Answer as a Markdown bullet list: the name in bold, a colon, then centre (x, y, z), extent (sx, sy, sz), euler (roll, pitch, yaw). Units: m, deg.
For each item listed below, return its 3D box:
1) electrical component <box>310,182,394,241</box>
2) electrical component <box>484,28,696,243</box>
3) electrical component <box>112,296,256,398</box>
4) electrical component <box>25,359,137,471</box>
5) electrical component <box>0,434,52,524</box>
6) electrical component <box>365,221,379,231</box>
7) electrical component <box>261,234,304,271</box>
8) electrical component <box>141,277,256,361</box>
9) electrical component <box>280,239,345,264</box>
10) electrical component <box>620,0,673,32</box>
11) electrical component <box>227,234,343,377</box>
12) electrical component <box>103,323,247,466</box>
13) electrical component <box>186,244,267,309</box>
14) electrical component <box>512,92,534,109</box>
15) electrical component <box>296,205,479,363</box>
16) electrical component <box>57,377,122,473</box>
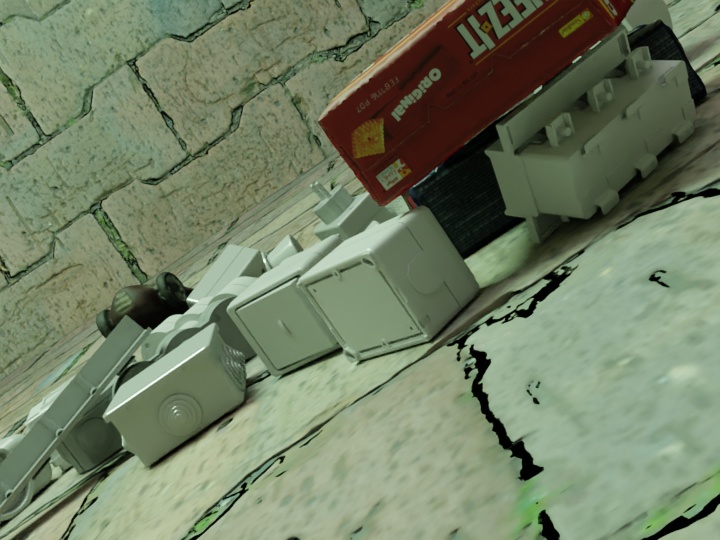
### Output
- **electrical component**: centre (-0.019, -0.056, 1.031), extent (0.047, 0.075, 0.083), euler (-47, 12, -15)
- **electrical component**: centre (0.140, -0.080, 0.635), extent (0.121, 0.078, 0.063), euler (-39, 32, -29)
- **electrical component**: centre (-0.131, 0.072, 0.857), extent (0.138, 0.052, 0.074), euler (-38, 9, -21)
- **electrical component**: centre (-0.245, 0.123, 0.988), extent (0.109, 0.056, 0.109), euler (-36, 9, -10)
- **electrical component**: centre (-0.314, 0.186, 0.913), extent (0.095, 0.053, 0.059), euler (-41, 11, -37)
- **electrical component**: centre (0.000, 0.000, 0.806), extent (0.065, 0.044, 0.044), euler (-40, 9, -3)
- **electrical component**: centre (-0.083, -0.004, 1.109), extent (0.055, 0.045, 0.045), euler (-34, 9, 6)
- **electrical component**: centre (-0.143, 0.061, 0.957), extent (0.138, 0.052, 0.073), euler (-28, 10, 30)
- **electrical component**: centre (-0.048, 0.012, 0.902), extent (0.079, 0.043, 0.077), euler (-40, 10, -31)
- **electrical component**: centre (0.198, -0.191, 0.898), extent (0.060, 0.108, 0.108), euler (-48, 15, -34)
- **electrical component**: centre (-0.043, 0.029, 0.736), extent (0.096, 0.061, 0.061), euler (-28, 11, 37)
- **electrical component**: centre (-0.128, 0.089, 0.771), extent (0.100, 0.048, 0.099), euler (-34, 9, 0)
- **electrical component**: centre (-0.111, 0.024, 1.041), extent (0.076, 0.047, 0.083), euler (11, 48, 27)
- **electrical component**: centre (0.120, -0.116, 0.914), extent (0.096, 0.061, 0.061), euler (-26, 12, 42)
- **electrical component**: centre (0.014, 0.009, 0.633), extent (0.061, 0.061, 0.096), euler (-41, 11, -35)
- **electrical component**: centre (-0.220, 0.126, 0.896), extent (0.080, 0.051, 0.080), euler (-33, 9, 6)
